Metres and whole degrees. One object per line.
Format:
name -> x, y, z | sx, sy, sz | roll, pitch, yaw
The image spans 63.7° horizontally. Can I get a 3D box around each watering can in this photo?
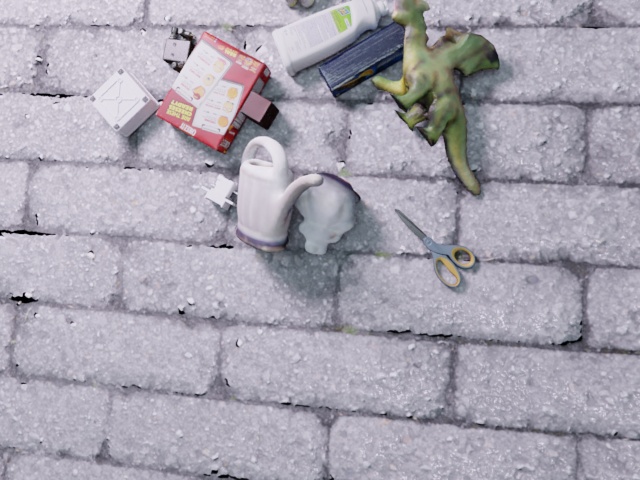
watering can -> -0.092, -0.077, 1.000 | 0.104, 0.352, 0.221 | -3, 112, -26

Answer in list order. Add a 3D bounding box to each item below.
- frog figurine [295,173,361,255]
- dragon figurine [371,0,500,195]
frog figurine -> 0.003, -0.053, 1.057 | 0.137, 0.122, 0.161 | 29, 79, -11
dragon figurine -> 0.264, -0.311, 1.036 | 0.242, 0.123, 0.407 | -44, 102, 2
